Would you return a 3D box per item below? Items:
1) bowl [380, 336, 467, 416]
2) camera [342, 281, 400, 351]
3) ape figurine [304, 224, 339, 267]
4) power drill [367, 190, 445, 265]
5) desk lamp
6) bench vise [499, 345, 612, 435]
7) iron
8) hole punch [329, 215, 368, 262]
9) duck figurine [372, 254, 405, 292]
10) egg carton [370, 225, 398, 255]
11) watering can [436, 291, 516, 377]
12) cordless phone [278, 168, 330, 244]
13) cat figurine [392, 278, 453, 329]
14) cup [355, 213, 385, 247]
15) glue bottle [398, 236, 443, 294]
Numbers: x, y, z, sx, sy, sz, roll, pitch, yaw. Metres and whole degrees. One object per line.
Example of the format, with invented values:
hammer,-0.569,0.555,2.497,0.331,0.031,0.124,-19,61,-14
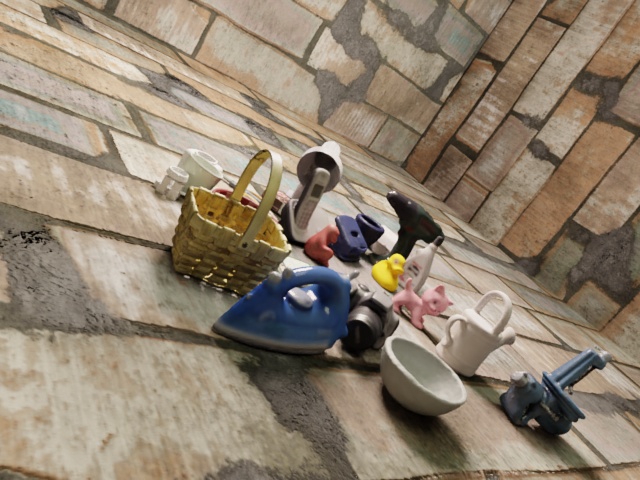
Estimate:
bowl,0.163,0.245,0.983,0.168,0.074,0.167,30,17,-10
camera,0.076,0.140,1.071,0.143,0.100,0.137,36,17,8
ape figurine,0.012,0.005,1.350,0.076,0.092,0.078,32,16,-4
power drill,0.226,-0.010,1.585,0.230,0.208,0.075,24,19,-28
desk lamp,-0.017,-0.170,1.573,0.118,0.213,0.203,32,17,-5
bench vise,0.496,0.305,1.181,0.208,0.219,0.121,19,22,-41
iron,-0.039,0.094,0.914,0.259,0.141,0.118,12,27,-51
hole punch,0.076,-0.004,1.493,0.101,0.091,0.109,41,18,26
duck figurine,0.186,0.074,1.488,0.078,0.086,0.104,26,18,-22
egg carton,0.194,0.011,1.710,0.150,0.069,0.107,40,18,22
watering can,0.356,0.198,1.265,0.174,0.194,0.100,15,24,-47
cordless phone,-0.009,-0.079,1.383,0.094,0.185,0.148,44,20,32
cat figurine,0.246,0.142,1.354,0.127,0.117,0.067,35,17,6
cup,0.126,-0.014,1.608,0.091,0.095,0.118,40,18,22
glue bottle,0.274,0.060,1.538,0.078,0.173,0.037,40,18,23
